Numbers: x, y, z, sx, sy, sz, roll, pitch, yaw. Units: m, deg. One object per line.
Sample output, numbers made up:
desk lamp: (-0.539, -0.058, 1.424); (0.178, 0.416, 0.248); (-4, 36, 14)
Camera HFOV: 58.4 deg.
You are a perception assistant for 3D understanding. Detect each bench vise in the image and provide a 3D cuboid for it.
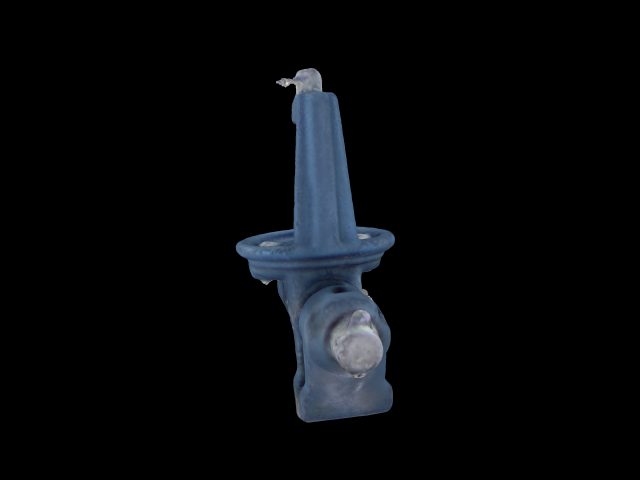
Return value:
bench vise: (0.014, -0.001, 0.405); (0.122, 0.220, 0.206); (-13, 27, -26)
